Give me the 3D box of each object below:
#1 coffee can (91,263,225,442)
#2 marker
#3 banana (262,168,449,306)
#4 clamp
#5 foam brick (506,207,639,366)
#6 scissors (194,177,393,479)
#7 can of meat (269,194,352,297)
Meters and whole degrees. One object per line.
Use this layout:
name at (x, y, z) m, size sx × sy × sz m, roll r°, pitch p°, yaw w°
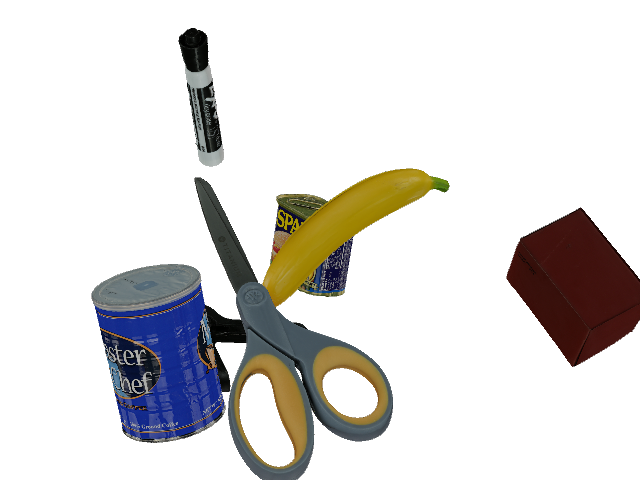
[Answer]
coffee can at (-0.152, 0.105, 1.014) m, size 0.103 × 0.140 × 0.103 m, roll -8°, pitch 18°, yaw 2°
marker at (-0.082, -0.098, 0.738) m, size 0.020 × 0.020 × 0.121 m, roll 0°, pitch -38°, yaw 2°
banana at (0.021, -0.009, 0.925) m, size 0.198 × 0.037 × 0.069 m, roll -32°, pitch -48°, yaw 5°
clamp at (-0.141, 0.114, 1.258) m, size 0.210 × 0.036 × 0.164 m, roll 14°, pitch 24°, yaw 24°
foam brick at (0.166, 0.030, 0.689) m, size 0.051 × 0.078 × 0.053 m, roll -25°, pitch -28°, yaw -16°
scissors at (-0.017, 0.039, 0.595) m, size 0.096 × 0.202 × 0.016 m, roll -4°, pitch -36°, yaw -7°
can of meat at (-0.010, 0.005, 1.138) m, size 0.057 × 0.084 × 0.102 m, roll -4°, pitch 21°, yaw -34°
